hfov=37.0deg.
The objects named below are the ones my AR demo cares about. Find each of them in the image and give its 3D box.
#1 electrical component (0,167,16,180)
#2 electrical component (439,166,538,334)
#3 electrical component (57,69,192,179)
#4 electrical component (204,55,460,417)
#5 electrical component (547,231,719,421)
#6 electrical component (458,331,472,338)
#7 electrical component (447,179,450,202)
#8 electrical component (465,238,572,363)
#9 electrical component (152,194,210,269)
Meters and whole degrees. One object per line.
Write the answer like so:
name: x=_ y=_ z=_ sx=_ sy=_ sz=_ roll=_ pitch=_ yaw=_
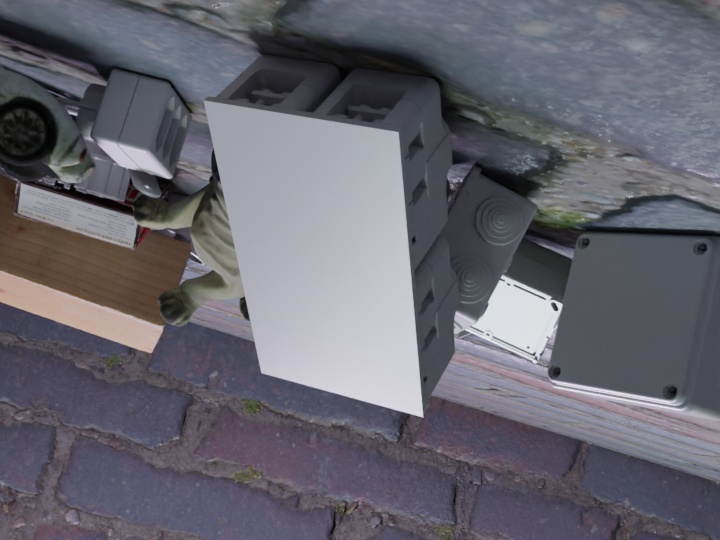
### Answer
electrical component: x=-0.389 y=-0.098 z=1.060 sx=0.108 sy=0.060 sz=0.108 roll=16 pitch=171 yaw=3
electrical component: x=0.067 y=-0.009 z=0.684 sx=0.048 sy=0.099 sz=0.099 roll=29 pitch=171 yaw=1
electrical component: x=-0.157 y=-0.097 z=0.693 sx=0.077 sy=0.047 sz=0.065 roll=15 pitch=171 yaw=7
electrical component: x=-0.008 y=-0.018 z=0.586 sx=0.105 sy=0.060 sz=0.186 roll=13 pitch=132 yaw=23
electrical component: x=0.187 y=0.034 z=0.695 sx=0.056 sy=0.108 sz=0.109 roll=20 pitch=171 yaw=-39
electrical component: x=0.038 y=0.032 z=0.882 sx=0.121 sy=0.078 sz=0.063 roll=-25 pitch=129 yaw=38
electrical component: x=0.021 y=-0.053 z=0.662 sx=0.055 sy=0.048 sz=0.066 roll=30 pitch=166 yaw=-28
electrical component: x=0.102 y=0.010 z=0.774 sx=0.096 sy=0.061 sz=0.061 roll=24 pitch=130 yaw=10
electrical component: x=-0.153 y=-0.041 z=1.062 sx=0.099 sy=0.064 sz=0.099 roll=28 pitch=166 yaw=7
